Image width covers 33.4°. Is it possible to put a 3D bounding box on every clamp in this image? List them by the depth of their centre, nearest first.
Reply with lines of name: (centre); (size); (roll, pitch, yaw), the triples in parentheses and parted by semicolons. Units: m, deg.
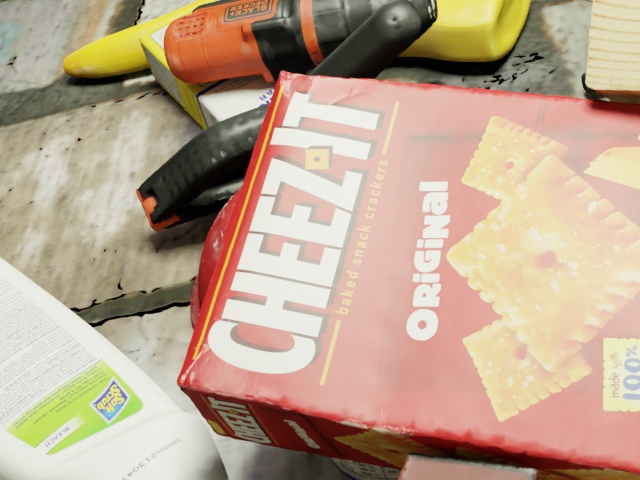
clamp: (-0.017, -0.067, 0.635); (0.210, 0.164, 0.036); (-25, 75, 2)

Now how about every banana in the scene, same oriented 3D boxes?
banana: (-0.111, -0.171, 0.862); (0.197, 0.037, 0.070); (-27, 21, -12)

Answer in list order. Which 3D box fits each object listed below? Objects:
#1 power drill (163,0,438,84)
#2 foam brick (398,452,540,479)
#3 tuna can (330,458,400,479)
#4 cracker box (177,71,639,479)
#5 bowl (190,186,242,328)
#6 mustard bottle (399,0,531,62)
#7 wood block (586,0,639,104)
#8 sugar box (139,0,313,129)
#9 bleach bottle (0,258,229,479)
power drill: (-0.009, -0.189, 0.736); (0.185, 0.057, 0.187); (-6, 48, 15)
foam brick: (0.058, 0.126, 0.405); (0.051, 0.078, 0.053); (1, 42, 26)
tuna can: (0.038, 0.076, 0.507); (0.086, 0.034, 0.086); (-11, 39, 9)
cracker box: (0.066, 0.017, 0.456); (0.214, 0.072, 0.164); (8, 64, 17)
bowl: (-0.004, 0.001, 0.597); (0.162, 0.055, 0.162); (-11, 39, 9)
mustard bottle: (0.050, -0.170, 0.776); (0.192, 0.058, 0.096); (6, 48, 28)
wood block: (0.200, -0.101, 0.515); (0.090, 0.091, 0.205); (6, 1, 27)
sugar box: (-0.053, -0.117, 0.765); (0.093, 0.048, 0.176); (-29, 44, -13)
bleach bottle: (-0.134, 0.094, 0.533); (0.102, 0.068, 0.251); (-40, 45, -22)
